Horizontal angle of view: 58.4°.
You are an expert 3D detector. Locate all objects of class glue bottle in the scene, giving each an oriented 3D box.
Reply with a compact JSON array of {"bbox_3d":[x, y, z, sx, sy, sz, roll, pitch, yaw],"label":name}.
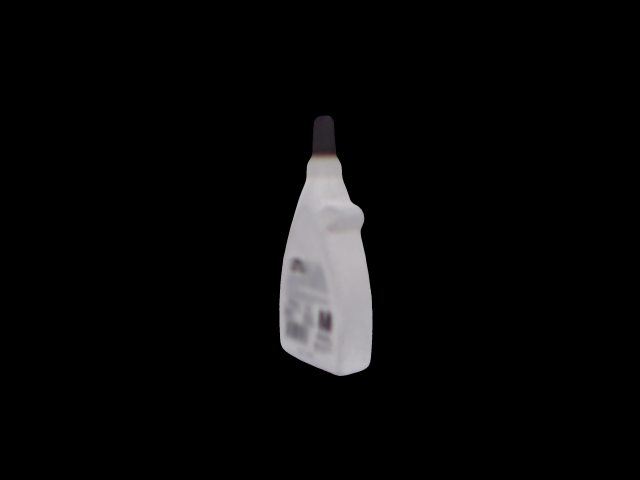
[{"bbox_3d":[0.004,0.001,0.400,0.037,0.173,0.077,-8,13,-39],"label":"glue bottle"}]
